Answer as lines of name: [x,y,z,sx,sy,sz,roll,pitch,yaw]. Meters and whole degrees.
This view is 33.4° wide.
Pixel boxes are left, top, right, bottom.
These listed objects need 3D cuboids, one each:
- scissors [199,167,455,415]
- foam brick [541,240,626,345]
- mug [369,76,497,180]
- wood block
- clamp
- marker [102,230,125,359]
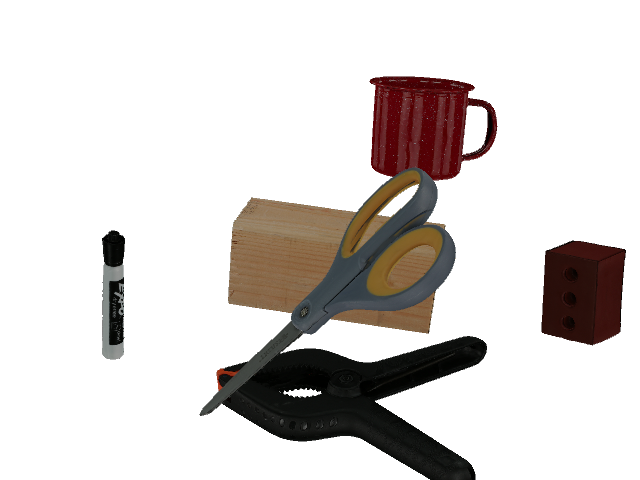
scissors: [0.007,0.047,0.614,0.016,0.202,0.096,34,6,-35]
foam brick: [0.228,0.045,0.927,0.053,0.078,0.051,12,20,40]
mug: [0.100,-0.100,0.956,0.117,0.081,0.093,2,15,-5]
wood block: [0.017,0.024,1.092,0.206,0.091,0.090,9,22,7]
clamp: [0.027,0.114,0.813,0.210,0.036,0.164,7,30,16]
marker: [-0.177,0.047,0.912,0.020,0.121,0.020,5,28,-3]
